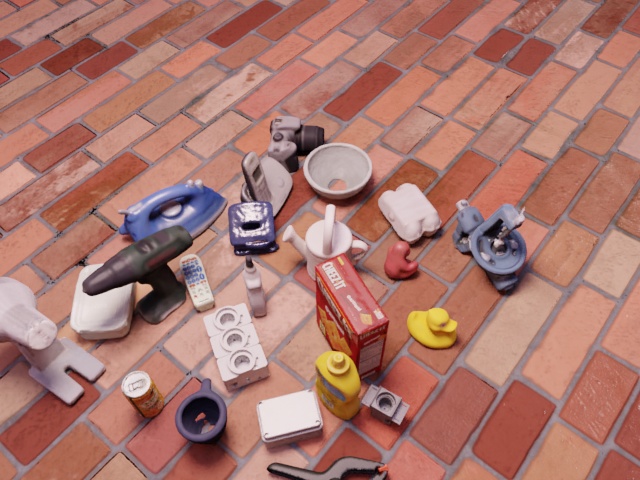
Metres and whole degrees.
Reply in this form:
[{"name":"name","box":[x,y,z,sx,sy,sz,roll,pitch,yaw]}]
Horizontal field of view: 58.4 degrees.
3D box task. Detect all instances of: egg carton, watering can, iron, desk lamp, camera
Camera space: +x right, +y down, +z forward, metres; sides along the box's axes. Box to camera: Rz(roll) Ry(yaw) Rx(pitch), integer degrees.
[{"name":"egg carton","box":[0.206,-0.063,1.335,0.107,0.069,0.150,-24,57,-15]},{"name":"watering can","box":[0.011,0.006,1.211,0.173,0.194,0.100,-12,55,-7]},{"name":"iron","box":[-0.334,-0.074,1.308,0.259,0.141,0.118,-31,59,-20]},{"name":"desk lamp","box":[-0.536,0.183,1.080,0.202,0.214,0.118,27,59,19]},{"name":"camera","box":[-0.059,-0.254,1.459,0.136,0.101,0.143,2,54,3]}]

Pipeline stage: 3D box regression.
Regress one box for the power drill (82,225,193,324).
[{"name":"power drill","box":[-0.348,0.079,1.156,0.075,0.208,0.230,35,62,24]}]

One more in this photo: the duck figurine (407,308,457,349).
[{"name":"duck figurine","box":[0.229,0.167,1.158,0.104,0.086,0.077,22,57,16]}]

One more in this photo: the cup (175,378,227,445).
[{"name":"cup","box":[-0.208,0.322,1.047,0.091,0.095,0.117,0,54,1]}]

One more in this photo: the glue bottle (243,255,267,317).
[{"name":"glue bottle","box":[-0.136,0.085,1.170,0.037,0.173,0.078,-13,55,-8]}]

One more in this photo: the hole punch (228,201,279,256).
[{"name":"hole punch","box":[-0.152,-0.027,1.302,0.108,0.091,0.101,-6,54,-3]}]

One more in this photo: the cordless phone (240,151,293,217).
[{"name":"cordless phone","box":[-0.130,-0.153,1.335,0.094,0.185,0.148,16,56,12]}]

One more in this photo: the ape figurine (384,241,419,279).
[{"name":"ape figurine","box":[0.175,0.038,1.249,0.076,0.092,0.077,-23,57,-15]}]

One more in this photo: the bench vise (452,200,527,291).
[{"name":"bench vise","box":[0.350,-0.016,1.206,0.122,0.220,0.207,-38,62,-23]}]

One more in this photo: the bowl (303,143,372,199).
[{"name":"bowl","box":[0.044,-0.156,1.402,0.167,0.075,0.167,0,54,1]}]
